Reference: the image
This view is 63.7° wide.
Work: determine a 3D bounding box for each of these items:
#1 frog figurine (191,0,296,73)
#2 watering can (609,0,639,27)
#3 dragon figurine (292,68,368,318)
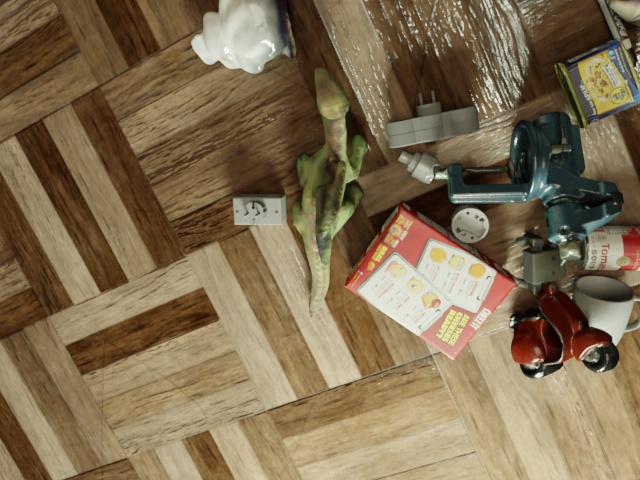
[{"bbox_3d":[-0.122,-0.321,0.778,0.159,0.125,0.134,-11,121,1],"label":"frog figurine"},{"bbox_3d":[0.447,-0.391,0.658,0.348,0.105,0.221,20,111,8],"label":"watering can"},{"bbox_3d":[0.002,-0.038,0.758,0.122,0.245,0.406,4,102,4],"label":"dragon figurine"}]
